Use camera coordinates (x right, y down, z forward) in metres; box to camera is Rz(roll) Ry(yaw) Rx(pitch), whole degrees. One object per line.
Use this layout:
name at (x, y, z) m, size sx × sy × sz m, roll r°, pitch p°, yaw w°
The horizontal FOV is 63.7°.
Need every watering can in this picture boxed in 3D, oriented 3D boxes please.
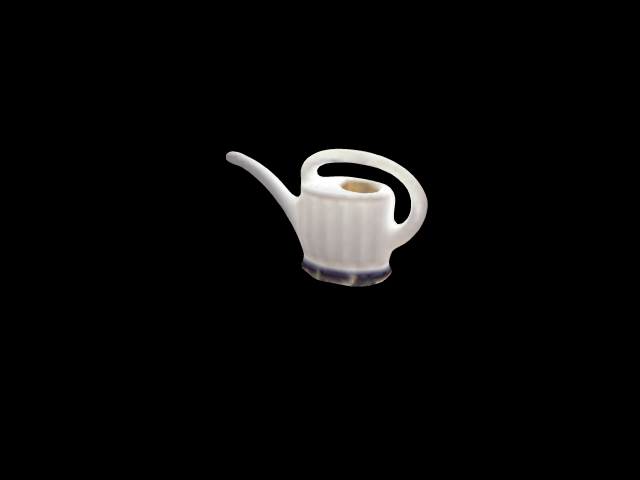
watering can at (0.003, -0.043, 0.850) m, size 0.348 × 0.221 × 0.105 m, roll 9°, pitch 21°, yaw 22°
